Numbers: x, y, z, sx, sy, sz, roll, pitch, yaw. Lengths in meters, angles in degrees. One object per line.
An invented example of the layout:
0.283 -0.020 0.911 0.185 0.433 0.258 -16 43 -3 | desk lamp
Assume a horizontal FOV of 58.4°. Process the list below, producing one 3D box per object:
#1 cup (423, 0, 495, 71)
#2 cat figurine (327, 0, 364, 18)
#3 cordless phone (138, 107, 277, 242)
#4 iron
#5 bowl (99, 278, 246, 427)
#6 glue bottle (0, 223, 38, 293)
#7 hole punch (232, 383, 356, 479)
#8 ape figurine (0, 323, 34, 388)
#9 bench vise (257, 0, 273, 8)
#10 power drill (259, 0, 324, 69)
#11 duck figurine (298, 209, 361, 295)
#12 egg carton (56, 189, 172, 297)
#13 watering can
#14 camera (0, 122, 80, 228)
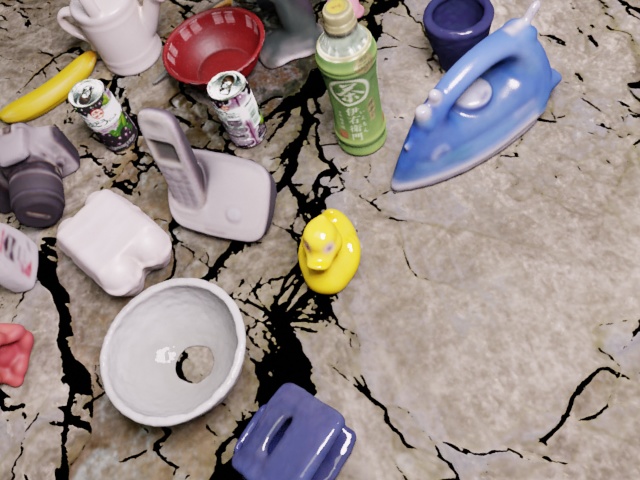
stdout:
0.185 -0.289 0.792 0.091 0.095 0.117 -16 60 3 | cup
0.033 -0.428 0.885 0.067 0.118 0.128 -1 62 11 | cat figurine
-0.136 -0.082 0.695 0.147 0.185 0.094 10 65 17 | cordless phone
0.181 -0.175 0.705 0.258 0.142 0.118 -40 62 -11 | iron
-0.154 0.132 0.648 0.167 0.075 0.167 -5 61 9 | bowl
-0.420 0.000 0.717 0.037 0.173 0.078 -17 60 3 | glue bottle
-0.032 0.206 0.573 0.100 0.091 0.109 28 71 24 | hole punch
-0.394 0.129 0.689 0.078 0.092 0.076 -43 62 -12 | ape figurine
-0.075 -0.490 0.882 0.121 0.220 0.207 -18 60 2 | bench vise
-0.072 -0.352 0.813 0.229 0.209 0.075 -22 60 0 | power drill
0.006 0.002 0.678 0.077 0.086 0.104 4 63 14 | duck figurine
-0.266 0.003 0.743 0.150 0.069 0.107 33 73 25 | egg carton
-0.321 -0.360 0.877 0.173 0.194 0.100 -26 60 -3 | watering can
-0.421 -0.085 0.805 0.143 0.101 0.136 -22 60 -1 | camera
